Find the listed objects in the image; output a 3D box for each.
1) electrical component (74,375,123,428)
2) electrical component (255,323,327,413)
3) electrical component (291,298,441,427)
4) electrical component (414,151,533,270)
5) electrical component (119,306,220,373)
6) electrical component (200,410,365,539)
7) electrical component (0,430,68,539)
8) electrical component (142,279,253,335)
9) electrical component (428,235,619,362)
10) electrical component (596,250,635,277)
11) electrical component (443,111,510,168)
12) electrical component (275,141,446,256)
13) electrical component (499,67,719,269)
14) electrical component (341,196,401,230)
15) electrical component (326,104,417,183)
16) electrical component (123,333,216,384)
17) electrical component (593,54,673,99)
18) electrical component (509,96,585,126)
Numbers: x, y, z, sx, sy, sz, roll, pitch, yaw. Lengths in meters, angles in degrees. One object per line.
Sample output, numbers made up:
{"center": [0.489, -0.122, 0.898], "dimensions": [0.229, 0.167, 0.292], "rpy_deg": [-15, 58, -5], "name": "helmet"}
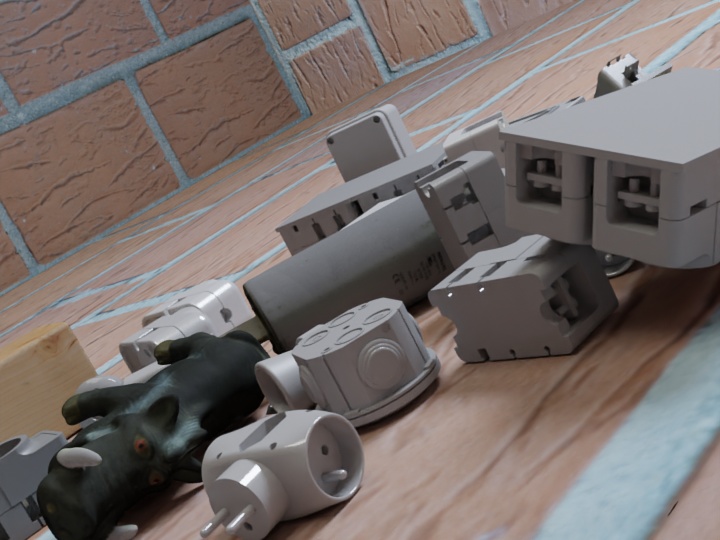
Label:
{"center": [-0.211, 0.109, 0.901], "dimensions": [0.048, 0.048, 0.062], "rpy_deg": [-27, 5, 1], "name": "electrical component"}
{"center": [-0.033, 0.065, 0.689], "dimensions": [0.055, 0.045, 0.045], "rpy_deg": [-32, 12, -23], "name": "electrical component"}
{"center": [0.003, 0.055, 0.635], "dimensions": [0.080, 0.051, 0.080], "rpy_deg": [-26, 12, 6], "name": "electrical component"}
{"center": [0.086, -0.033, 0.736], "dimensions": [0.056, 0.089, 0.050], "rpy_deg": [-29, 12, -8], "name": "electrical component"}
{"center": [-0.157, 0.069, 0.921], "dimensions": [0.059, 0.053, 0.095], "rpy_deg": [-34, 14, -31], "name": "electrical component"}
{"center": [-0.049, 0.108, 0.539], "dimensions": [0.077, 0.043, 0.079], "rpy_deg": [-17, 15, 39], "name": "electrical component"}
{"center": [-0.241, 0.152, 0.745], "dimensions": [0.089, 0.055, 0.050], "rpy_deg": [-34, 14, -32], "name": "electrical component"}
{"center": [-0.149, 0.046, 1.003], "dimensions": [0.095, 0.053, 0.059], "rpy_deg": [-16, 16, 44], "name": "electrical component"}
{"center": [0.094, 0.015, 0.611], "dimensions": [0.056, 0.050, 0.089], "rpy_deg": [-36, 15, -35], "name": "electrical component"}
{"center": [0.143, -0.024, 0.685], "dimensions": [0.079, 0.043, 0.077], "rpy_deg": [-21, 13, 28], "name": "electrical component"}
{"center": [0.106, -0.073, 0.866], "dimensions": [0.056, 0.089, 0.050], "rpy_deg": [-23, 12, 19], "name": "electrical component"}
{"center": [0.023, -0.063, 1.078], "dimensions": [0.186, 0.060, 0.105], "rpy_deg": [-20, 13, 30], "name": "electrical component"}
{"center": [0.176, -0.059, 0.587], "dimensions": [0.186, 0.060, 0.105], "rpy_deg": [-23, 28, -39], "name": "electrical component"}
{"center": [0.003, -0.024, 0.986], "dimensions": [0.076, 0.047, 0.083], "rpy_deg": [-14, 18, 48], "name": "electrical component"}
{"center": [0.021, -0.117, 1.189], "dimensions": [0.078, 0.113, 0.057], "rpy_deg": [-22, 10, 22], "name": "electrical component"}
{"center": [-0.137, 0.089, 0.816], "dimensions": [0.077, 0.044, 0.079], "rpy_deg": [-27, 12, 2], "name": "electrical component"}
{"center": [0.239, -0.150, 0.937], "dimensions": [0.042, 0.063, 0.081], "rpy_deg": [-29, -30, -15], "name": "electrical component"}
{"center": [0.150, -0.104, 0.985], "dimensions": [0.109, 0.056, 0.109], "rpy_deg": [-15, 17, 46], "name": "electrical component"}
